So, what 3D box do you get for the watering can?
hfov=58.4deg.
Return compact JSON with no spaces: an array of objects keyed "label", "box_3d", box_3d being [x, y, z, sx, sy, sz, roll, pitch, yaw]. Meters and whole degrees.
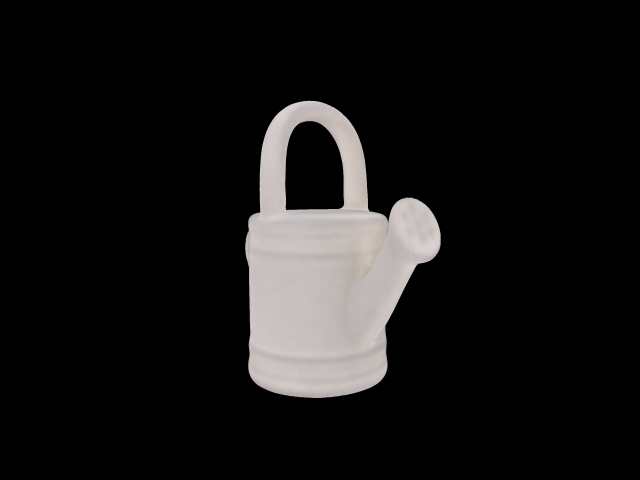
[{"label":"watering can","box_3d":[0.005,0.001,0.402,0.172,0.194,0.101,3,7,26]}]
